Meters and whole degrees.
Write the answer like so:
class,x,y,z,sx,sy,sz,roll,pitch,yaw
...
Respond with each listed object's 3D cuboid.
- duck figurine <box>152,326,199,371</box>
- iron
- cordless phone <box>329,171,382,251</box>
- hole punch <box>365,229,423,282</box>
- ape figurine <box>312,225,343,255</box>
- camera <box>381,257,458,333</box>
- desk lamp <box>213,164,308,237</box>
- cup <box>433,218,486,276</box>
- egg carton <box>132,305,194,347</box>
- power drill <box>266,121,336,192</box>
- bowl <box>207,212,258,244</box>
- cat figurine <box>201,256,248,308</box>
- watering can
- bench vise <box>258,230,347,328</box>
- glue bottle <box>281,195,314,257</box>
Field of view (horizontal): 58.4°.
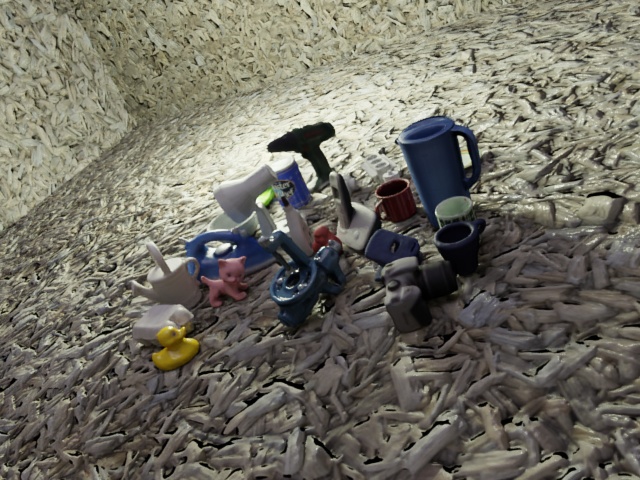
class,x,y,z,sx,sy,sz,roll,pitch,yaw
duck figurine,-0.335,0.236,1.286,0.104,0.086,0.077,-28,28,-7
iron,-0.251,0.026,1.530,0.257,0.142,0.118,-14,29,18
cordless phone,0.077,-0.072,1.393,0.094,0.185,0.147,-34,29,-17
hole punch,0.163,0.028,1.250,0.100,0.091,0.109,-6,33,32
ape figurine,0.013,0.005,1.410,0.076,0.092,0.077,-30,28,-12
camera,0.194,0.088,1.111,0.136,0.101,0.143,-17,28,14
desk lamp,-0.165,-0.096,1.596,0.203,0.214,0.118,-22,28,5
cup,0.295,0.016,1.162,0.118,0.095,0.091,-31,28,-13
egg carton,-0.378,0.209,1.387,0.149,0.069,0.107,-5,33,33
power drill,-0.037,-0.261,1.791,0.230,0.209,0.075,-34,29,-19
bowl,-0.247,-0.036,1.709,0.167,0.075,0.167,-19,28,11
cat figurine,-0.233,0.093,1.422,0.127,0.118,0.067,-19,28,11
watering can,-0.396,0.094,1.468,0.100,0.194,0.173,5,39,44
bench vise,-0.048,0.051,1.238,0.121,0.220,0.208,-4,34,34
glue bottle,-0.061,-0.042,1.463,0.037,0.173,0.078,-16,29,16
